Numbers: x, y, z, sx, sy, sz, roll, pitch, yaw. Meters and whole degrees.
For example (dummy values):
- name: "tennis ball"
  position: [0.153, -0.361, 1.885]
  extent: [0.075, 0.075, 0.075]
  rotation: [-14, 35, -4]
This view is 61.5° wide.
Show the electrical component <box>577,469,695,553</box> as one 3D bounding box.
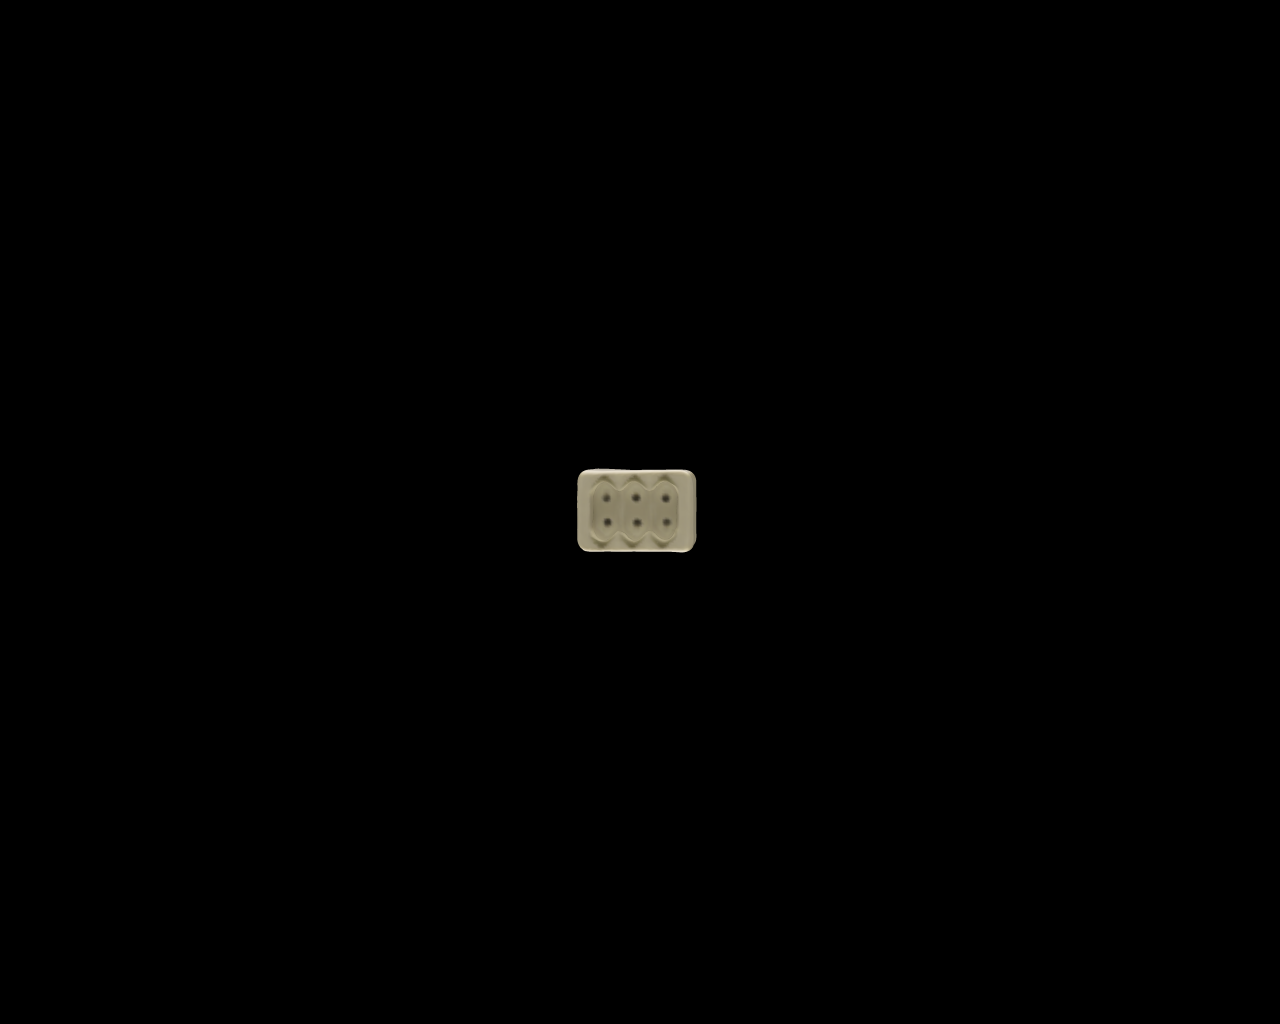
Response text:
- name: "electrical component"
  position: [0.001, -0.003, 0.650]
  extent: [0.066, 0.047, 0.077]
  rotation: [0, 4, 7]
